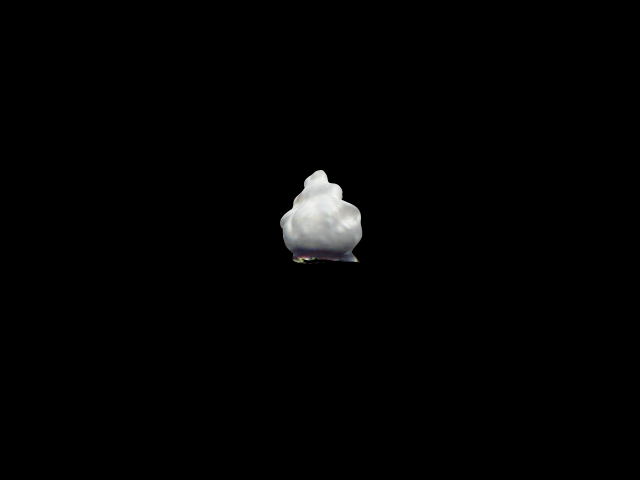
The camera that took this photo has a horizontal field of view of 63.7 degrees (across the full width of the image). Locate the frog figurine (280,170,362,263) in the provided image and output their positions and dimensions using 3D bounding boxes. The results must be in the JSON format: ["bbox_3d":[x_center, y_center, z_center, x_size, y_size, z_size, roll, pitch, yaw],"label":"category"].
[{"bbox_3d":[0.003,-0.043,0.850,0.137,0.161,0.122,-5,-10,31],"label":"frog figurine"}]
